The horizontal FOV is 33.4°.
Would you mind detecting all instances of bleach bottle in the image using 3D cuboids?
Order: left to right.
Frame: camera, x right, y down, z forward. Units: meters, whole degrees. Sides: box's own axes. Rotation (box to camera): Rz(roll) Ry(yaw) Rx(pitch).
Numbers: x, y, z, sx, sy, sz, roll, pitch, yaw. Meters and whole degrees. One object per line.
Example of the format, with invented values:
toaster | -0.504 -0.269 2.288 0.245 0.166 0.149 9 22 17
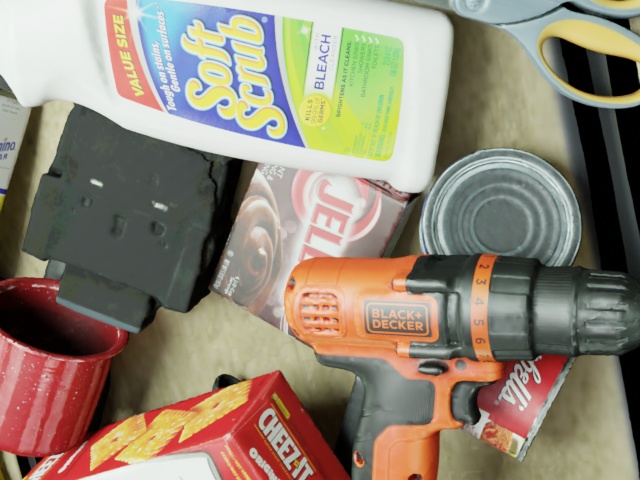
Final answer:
bleach bottle | -0.062 -0.087 0.556 0.250 0.068 0.102 5 105 -10

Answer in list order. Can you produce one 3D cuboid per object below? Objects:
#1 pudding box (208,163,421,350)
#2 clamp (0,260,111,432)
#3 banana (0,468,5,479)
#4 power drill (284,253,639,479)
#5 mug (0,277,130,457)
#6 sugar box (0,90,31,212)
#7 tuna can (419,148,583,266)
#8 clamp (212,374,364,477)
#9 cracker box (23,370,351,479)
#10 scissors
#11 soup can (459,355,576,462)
pudding box | -0.004 0.001 0.636 0.090 0.039 0.114 29 115 13
clamp | -0.206 0.058 0.745 0.165 0.036 0.210 -3 100 25
banana | -0.240 0.189 0.796 0.070 0.037 0.198 -12 99 27
power drill | 0.075 0.098 0.542 0.185 0.057 0.188 2 103 24
mug | -0.184 0.075 0.678 0.117 0.093 0.082 38 117 35
sugar box | -0.260 -0.023 0.712 0.093 0.048 0.176 21 92 26
tuna can | 0.096 -0.006 0.572 0.086 0.033 0.086 -1 82 5
clamp | -0.005 0.152 0.680 0.120 0.039 0.171 1 106 31
cracker box | -0.071 0.184 0.660 0.214 0.072 0.164 -23 106 37
scissors | 0.091 -0.134 0.529 0.201 0.016 0.096 27 102 -10
soup can | 0.083 0.070 0.600 0.102 0.068 0.068 28 114 15
